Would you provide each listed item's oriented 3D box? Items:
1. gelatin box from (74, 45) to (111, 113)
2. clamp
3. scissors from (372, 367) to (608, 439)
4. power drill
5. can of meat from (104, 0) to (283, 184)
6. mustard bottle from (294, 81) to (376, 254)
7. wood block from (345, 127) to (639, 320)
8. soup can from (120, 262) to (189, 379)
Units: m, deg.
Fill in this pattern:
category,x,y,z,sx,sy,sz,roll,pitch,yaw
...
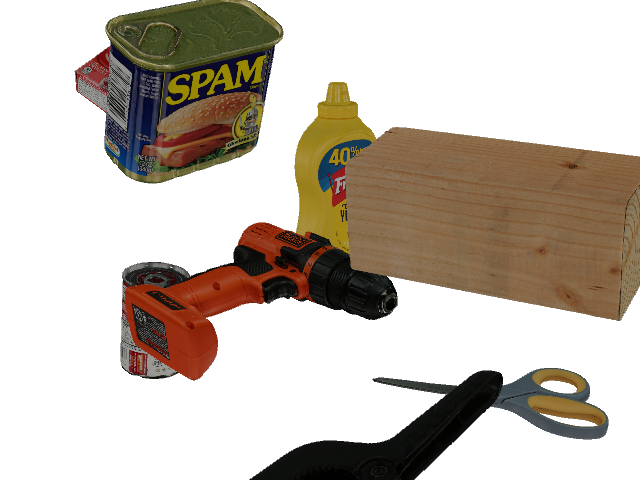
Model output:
category,x,y,z,sx,sy,sz,roll,pitch,yaw
gelatin box,-0.157,-0.135,0.931,0.089,0.073,0.030,36,-35,12
clamp,0.040,0.144,0.641,0.210,0.036,0.164,-7,30,0
scissors,0.154,0.127,0.941,0.202,0.016,0.096,15,28,13
power drill,-0.054,0.050,0.899,0.187,0.057,0.185,-23,29,-36
can of meat,-0.078,-0.089,0.633,0.101,0.084,0.057,-21,50,-36
mustard bottle,0.018,-0.065,1.089,0.096,0.192,0.058,-12,19,-36
wood block,0.130,-0.018,0.783,0.206,0.090,0.090,10,29,28
soup can,-0.170,0.082,1.091,0.068,0.102,0.068,5,21,-2
